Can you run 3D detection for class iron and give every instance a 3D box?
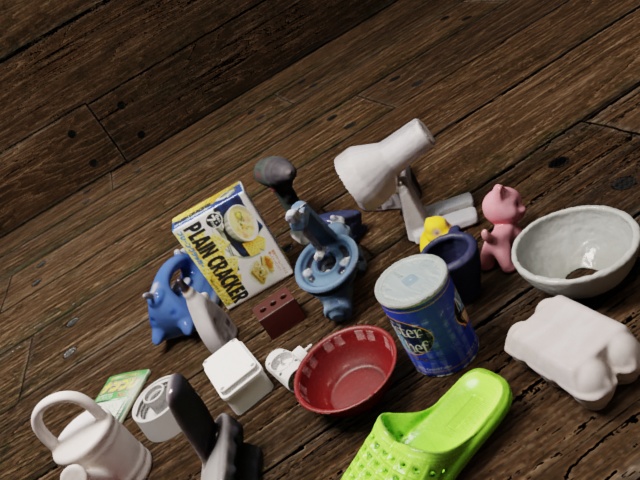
[{"bbox_3d":[-0.292,0.095,1.213,0.118,0.142,0.258,-19,30,19],"label":"iron"}]

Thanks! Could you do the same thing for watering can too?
[{"bbox_3d":[-0.347,0.306,0.862,0.101,0.194,0.172,-41,30,-20],"label":"watering can"}]

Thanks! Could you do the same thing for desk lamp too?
[{"bbox_3d":[0.156,-0.104,1.049,0.203,0.214,0.118,-20,29,16],"label":"desk lamp"}]

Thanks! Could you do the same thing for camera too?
[{"bbox_3d":[0.149,-0.141,1.235,0.142,0.101,0.137,1,40,43],"label":"camera"}]

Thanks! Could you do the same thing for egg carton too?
[{"bbox_3d":[0.301,0.131,0.684,0.107,0.069,0.150,-36,29,-12],"label":"egg carton"}]

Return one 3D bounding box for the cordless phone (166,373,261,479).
[{"bbox_3d":[-0.157,0.275,0.747,0.094,0.185,0.147,-27,28,5],"label":"cordless phone"}]

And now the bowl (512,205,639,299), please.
[{"bbox_3d":[0.358,0.028,0.794,0.167,0.075,0.167,-22,29,13],"label":"bowl"}]

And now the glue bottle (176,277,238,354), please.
[{"bbox_3d":[-0.210,0.133,1.042,0.037,0.173,0.078,-20,30,18],"label":"glue bottle"}]

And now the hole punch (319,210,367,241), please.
[{"bbox_3d":[0.026,-0.032,1.181,0.108,0.091,0.101,-2,39,41],"label":"hole punch"}]

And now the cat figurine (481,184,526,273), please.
[{"bbox_3d":[0.286,-0.030,0.910,0.067,0.118,0.128,0,40,43],"label":"cat figurine"}]

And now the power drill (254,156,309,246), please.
[{"bbox_3d":[-0.065,-0.095,1.242,0.076,0.209,0.228,-36,29,-12],"label":"power drill"}]

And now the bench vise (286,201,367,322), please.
[{"bbox_3d":[-0.002,0.009,1.002,0.121,0.220,0.207,-26,28,6],"label":"bench vise"}]

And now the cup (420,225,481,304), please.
[{"bbox_3d":[0.212,0.041,0.885,0.091,0.095,0.118,-11,33,30],"label":"cup"}]

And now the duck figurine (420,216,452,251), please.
[{"bbox_3d":[0.204,-0.004,0.976,0.077,0.086,0.104,-37,29,-14],"label":"duck figurine"}]
